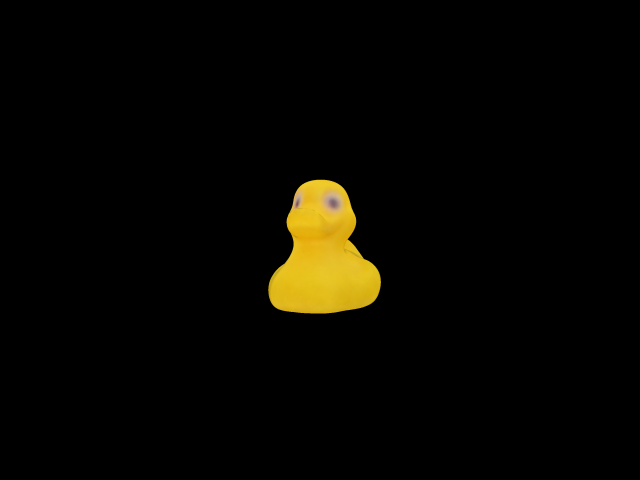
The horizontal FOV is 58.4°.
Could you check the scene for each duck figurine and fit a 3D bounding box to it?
[{"bbox_3d":[0.004,0.001,0.400,0.077,0.086,0.105,1,2,20],"label":"duck figurine"}]
